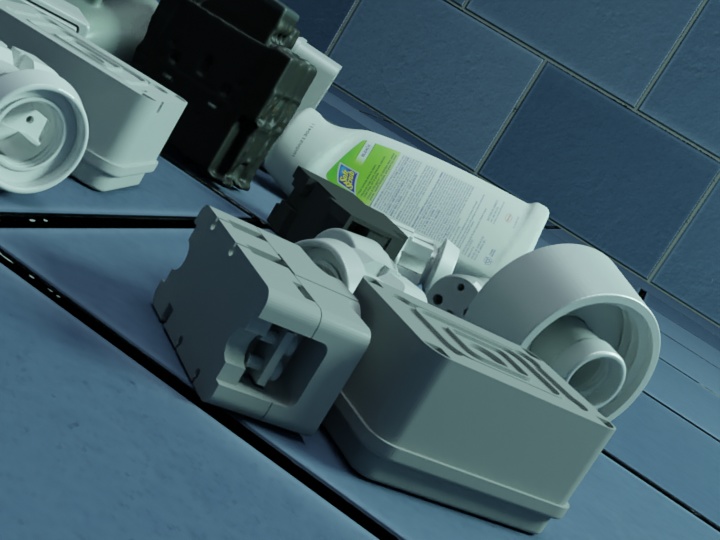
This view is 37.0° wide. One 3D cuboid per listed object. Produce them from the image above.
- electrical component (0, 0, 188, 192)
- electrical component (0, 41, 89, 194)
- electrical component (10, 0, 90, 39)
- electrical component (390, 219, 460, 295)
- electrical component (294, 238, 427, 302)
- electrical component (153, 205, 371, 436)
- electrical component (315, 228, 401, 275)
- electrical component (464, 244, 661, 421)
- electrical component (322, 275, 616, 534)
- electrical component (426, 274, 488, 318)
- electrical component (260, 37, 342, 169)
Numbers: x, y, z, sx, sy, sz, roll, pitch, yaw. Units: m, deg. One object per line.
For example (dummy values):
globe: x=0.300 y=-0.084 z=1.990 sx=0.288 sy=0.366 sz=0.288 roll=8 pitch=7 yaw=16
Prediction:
electrical component: x=-0.164 y=-0.096 z=0.598 sx=0.113 sy=0.057 sz=0.078 roll=32 pitch=10 yaw=1
electrical component: x=-0.160 y=-0.069 z=0.486 sx=0.057 sy=0.058 sz=0.078 roll=36 pitch=11 yaw=39
electrical component: x=-0.214 y=-0.146 z=0.670 sx=0.096 sy=0.061 sz=0.061 roll=25 pitch=12 yaw=-30
electrical component: x=0.040 y=-0.007 z=0.797 sx=0.055 sy=0.048 sz=0.066 roll=23 pitch=11 yaw=-1
electrical component: x=-0.010 y=0.017 z=0.505 sx=0.078 sy=0.058 sz=0.057 roll=39 pitch=10 yaw=37
electrical component: x=-0.038 y=0.020 z=0.431 sx=0.056 sy=0.050 sz=0.089 roll=24 pitch=13 yaw=-32
electrical component: x=0.000 y=0.000 z=0.659 sx=0.040 sy=0.040 sz=0.078 roll=39 pitch=13 yaw=35
electrical component: x=0.117 y=0.046 z=0.606 sx=0.108 sy=0.108 sz=0.060 roll=25 pitch=18 yaw=-32
electrical component: x=0.040 y=0.058 z=0.457 sx=0.113 sy=0.057 sz=0.078 roll=25 pitch=12 yaw=-32
electrical component: x=0.073 y=0.026 z=0.735 sx=0.045 sy=0.045 sz=0.055 roll=36 pitch=12 yaw=23
electrical component: x=-0.070 y=-0.149 z=0.954 sx=0.057 sy=0.113 sz=0.078 roll=33 pitch=10 yaw=-6
